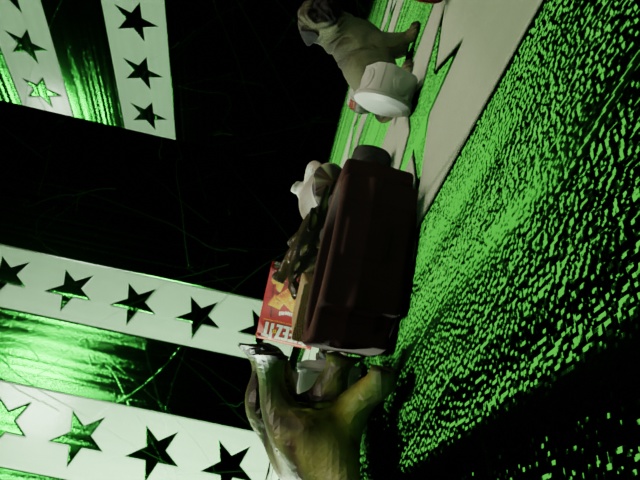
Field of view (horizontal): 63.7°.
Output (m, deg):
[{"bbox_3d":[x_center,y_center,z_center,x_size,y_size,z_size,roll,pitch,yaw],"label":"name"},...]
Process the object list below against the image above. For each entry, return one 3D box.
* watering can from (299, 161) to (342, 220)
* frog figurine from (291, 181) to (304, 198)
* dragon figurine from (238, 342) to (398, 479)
[{"bbox_3d":[0.004,-0.073,1.457,0.221,0.104,0.352,138,130,-63],"label":"watering can"},{"bbox_3d":[-0.018,-0.124,1.634,0.140,0.159,0.120,-84,6,-64],"label":"frog figurine"},{"bbox_3d":[-0.018,0.222,0.483,0.406,0.122,0.245,146,126,-73],"label":"dragon figurine"}]
